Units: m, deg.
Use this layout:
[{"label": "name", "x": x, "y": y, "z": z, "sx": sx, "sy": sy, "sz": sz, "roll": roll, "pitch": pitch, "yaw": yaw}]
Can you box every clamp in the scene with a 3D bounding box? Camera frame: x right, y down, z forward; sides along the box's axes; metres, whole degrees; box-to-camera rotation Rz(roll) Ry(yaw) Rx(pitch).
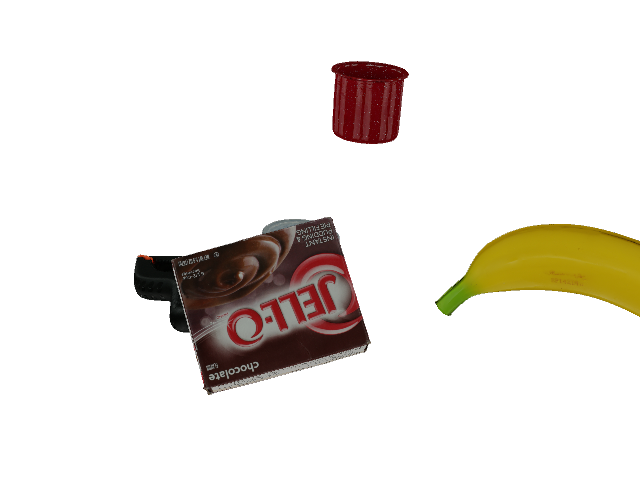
[{"label": "clamp", "x": -0.131, "y": 0.045, "z": 1.069, "sx": 0.210, "sy": 0.036, "sz": 0.164, "roll": 9, "pitch": 19, "yaw": 42}]

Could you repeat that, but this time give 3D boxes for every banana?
[{"label": "banana", "x": 0.166, "y": 0.034, "z": 0.576, "sx": 0.198, "sy": 0.070, "sz": 0.037, "roll": 17, "pitch": 14, "yaw": 14}]

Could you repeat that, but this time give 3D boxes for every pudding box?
[{"label": "pudding box", "x": -0.033, "y": 0.044, "z": 0.705, "sx": 0.113, "sy": 0.090, "sz": 0.039, "roll": -16, "pitch": -16, "yaw": -5}]

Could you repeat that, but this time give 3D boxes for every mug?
[{"label": "mug", "x": 0.064, "y": -0.169, "z": 1.299, "sx": 0.093, "sy": 0.081, "sz": 0.117, "roll": 18, "pitch": 26, "yaw": 30}]

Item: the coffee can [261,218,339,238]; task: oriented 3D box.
[{"label": "coffee can", "x": -0.032, "y": 0.055, "z": 1.426, "sx": 0.103, "sy": 0.140, "sz": 0.103, "roll": 4, "pitch": 24, "yaw": -2}]
